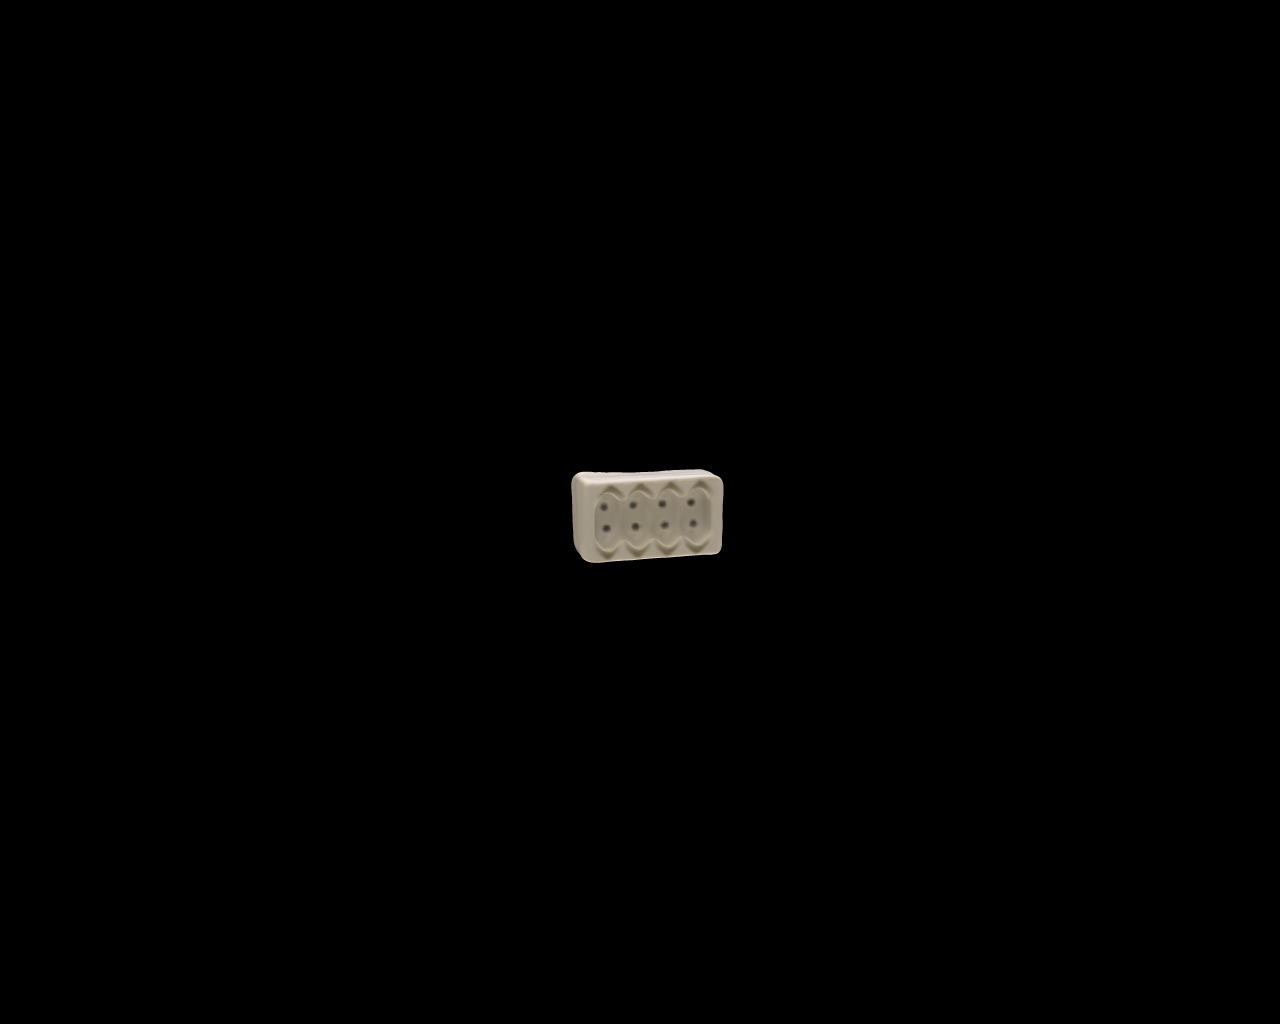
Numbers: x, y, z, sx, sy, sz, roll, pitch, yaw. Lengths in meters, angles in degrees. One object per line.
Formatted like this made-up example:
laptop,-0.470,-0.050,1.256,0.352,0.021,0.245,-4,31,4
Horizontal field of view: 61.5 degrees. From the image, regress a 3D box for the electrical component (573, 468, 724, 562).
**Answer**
electrical component,0.001,-0.003,0.650,0.083,0.047,0.076,-2,12,-11
